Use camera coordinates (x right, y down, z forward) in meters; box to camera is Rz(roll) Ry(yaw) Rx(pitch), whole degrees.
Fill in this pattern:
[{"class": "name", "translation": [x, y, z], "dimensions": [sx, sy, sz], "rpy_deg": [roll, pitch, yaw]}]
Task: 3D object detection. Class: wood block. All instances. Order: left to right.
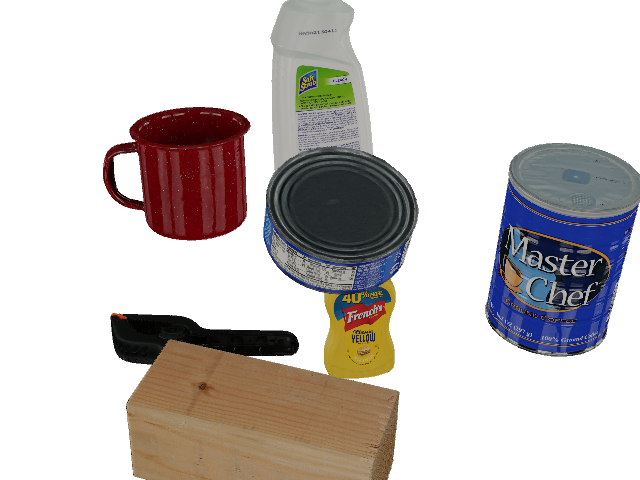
[{"class": "wood block", "translation": [-0.046, 0.162, 0.892], "dimensions": [0.206, 0.090, 0.090], "rpy_deg": [11, 36, 14]}]

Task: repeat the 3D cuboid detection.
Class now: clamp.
[{"class": "clamp", "translation": [-0.151, 0.111, 1.090], "dimensions": [0.210, 0.036, 0.164], "rpy_deg": [9, 19, 33]}]

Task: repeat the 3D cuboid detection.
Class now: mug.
[{"class": "mug", "translation": [-0.112, -0.051, 0.839], "dimensions": [0.117, 0.081, 0.093], "rpy_deg": [-4, 26, -5]}]

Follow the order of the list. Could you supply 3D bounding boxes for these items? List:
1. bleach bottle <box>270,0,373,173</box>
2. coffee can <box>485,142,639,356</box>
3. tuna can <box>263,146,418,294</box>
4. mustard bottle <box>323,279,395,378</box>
[{"class": "bleach bottle", "translation": [0.005, -0.128, 0.995], "dimensions": [0.102, 0.251, 0.068], "rpy_deg": [-11, 32, -17]}, {"class": "coffee can", "translation": [0.193, 0.007, 0.858], "dimensions": [0.103, 0.140, 0.103], "rpy_deg": [2, 34, -2]}, {"class": "tuna can", "translation": [0.011, -0.011, 0.606], "dimensions": [0.086, 0.086, 0.034], "rpy_deg": [0, -40, -8]}, {"class": "mustard bottle", "translation": [0.053, 0.090, 1.443], "dimensions": [0.096, 0.192, 0.058], "rpy_deg": [-4, 21, -9]}]
